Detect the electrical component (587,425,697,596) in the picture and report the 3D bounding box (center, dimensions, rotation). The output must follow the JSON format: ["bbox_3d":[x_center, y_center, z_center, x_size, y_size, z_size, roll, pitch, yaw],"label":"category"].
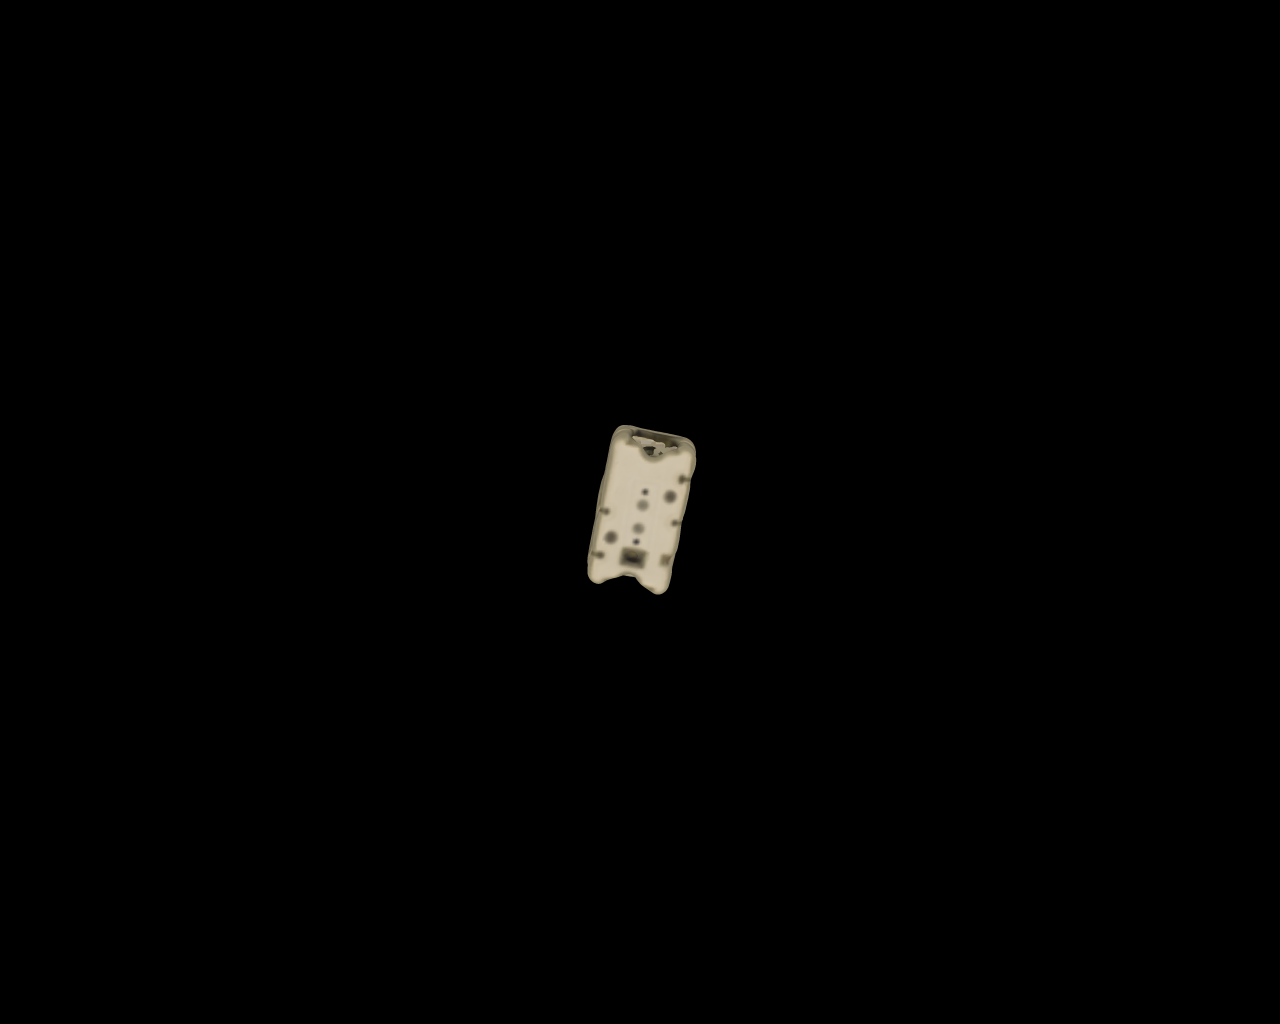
[{"bbox_3d":[0.001,-0.003,0.650,0.050,0.089,0.056,11,11,-2],"label":"electrical component"}]
